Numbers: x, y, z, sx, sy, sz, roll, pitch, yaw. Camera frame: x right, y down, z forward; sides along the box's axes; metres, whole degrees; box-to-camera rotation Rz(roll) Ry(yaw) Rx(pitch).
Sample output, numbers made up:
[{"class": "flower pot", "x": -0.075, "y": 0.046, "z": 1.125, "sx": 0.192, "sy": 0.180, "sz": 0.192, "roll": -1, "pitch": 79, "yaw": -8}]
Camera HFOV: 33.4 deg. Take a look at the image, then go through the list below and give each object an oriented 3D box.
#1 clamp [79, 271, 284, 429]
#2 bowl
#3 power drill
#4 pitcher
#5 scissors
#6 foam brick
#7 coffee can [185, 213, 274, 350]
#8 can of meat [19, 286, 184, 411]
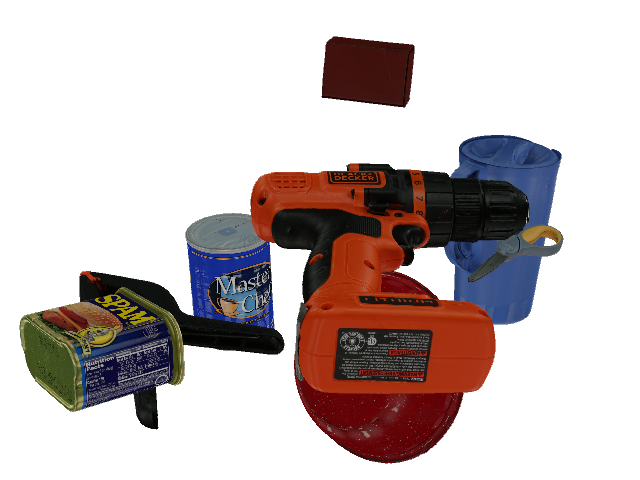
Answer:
[{"class": "clamp", "x": -0.149, "y": 0.083, "z": 1.002, "sx": 0.164, "sy": 0.036, "sz": 0.210, "roll": -22, "pitch": 42, "yaw": -35}, {"class": "bowl", "x": 0.034, "y": 0.104, "z": 0.865, "sx": 0.162, "sy": 0.162, "sz": 0.055, "roll": 0, "pitch": 1, "yaw": 35}, {"class": "power drill", "x": 0.051, "y": 0.015, "z": 0.643, "sx": 0.184, "sy": 0.057, "sz": 0.187, "roll": -1, "pitch": 30, "yaw": -3}, {"class": "pitcher", "x": 0.235, "y": -0.011, "z": 1.438, "sx": 0.149, "sy": 0.243, "sz": 0.145, "roll": 4, "pitch": 24, "yaw": 4}, {"class": "scissors", "x": 0.188, "y": 0.002, "z": 1.151, "sx": 0.201, "sy": 0.016, "sz": 0.096, "roll": -13, "pitch": 38, "yaw": -44}, {"class": "foam brick", "x": 0.043, "y": -0.154, "z": 0.971, "sx": 0.078, "sy": 0.051, "sz": 0.053, "roll": 8, "pitch": 18, "yaw": 9}, {"class": "coffee can", "x": -0.111, "y": 0.050, "z": 1.323, "sx": 0.103, "sy": 0.140, "sz": 0.103, "roll": -1, "pitch": 26, "yaw": 1}, {"class": "can of meat", "x": -0.162, "y": 0.079, "z": 0.781, "sx": 0.083, "sy": 0.057, "sz": 0.102, "roll": -14, "pitch": 22, "yaw": -35}]
